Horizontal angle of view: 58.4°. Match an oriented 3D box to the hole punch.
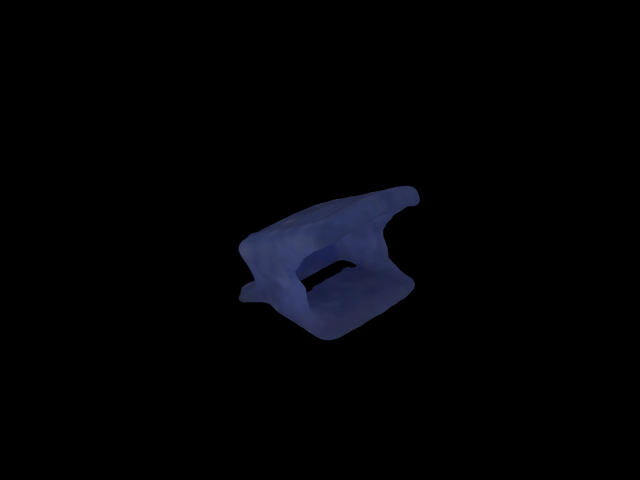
[{"bbox_3d":[0.004,0.001,0.400,0.100,0.091,0.109,25,37,39],"label":"hole punch"}]
